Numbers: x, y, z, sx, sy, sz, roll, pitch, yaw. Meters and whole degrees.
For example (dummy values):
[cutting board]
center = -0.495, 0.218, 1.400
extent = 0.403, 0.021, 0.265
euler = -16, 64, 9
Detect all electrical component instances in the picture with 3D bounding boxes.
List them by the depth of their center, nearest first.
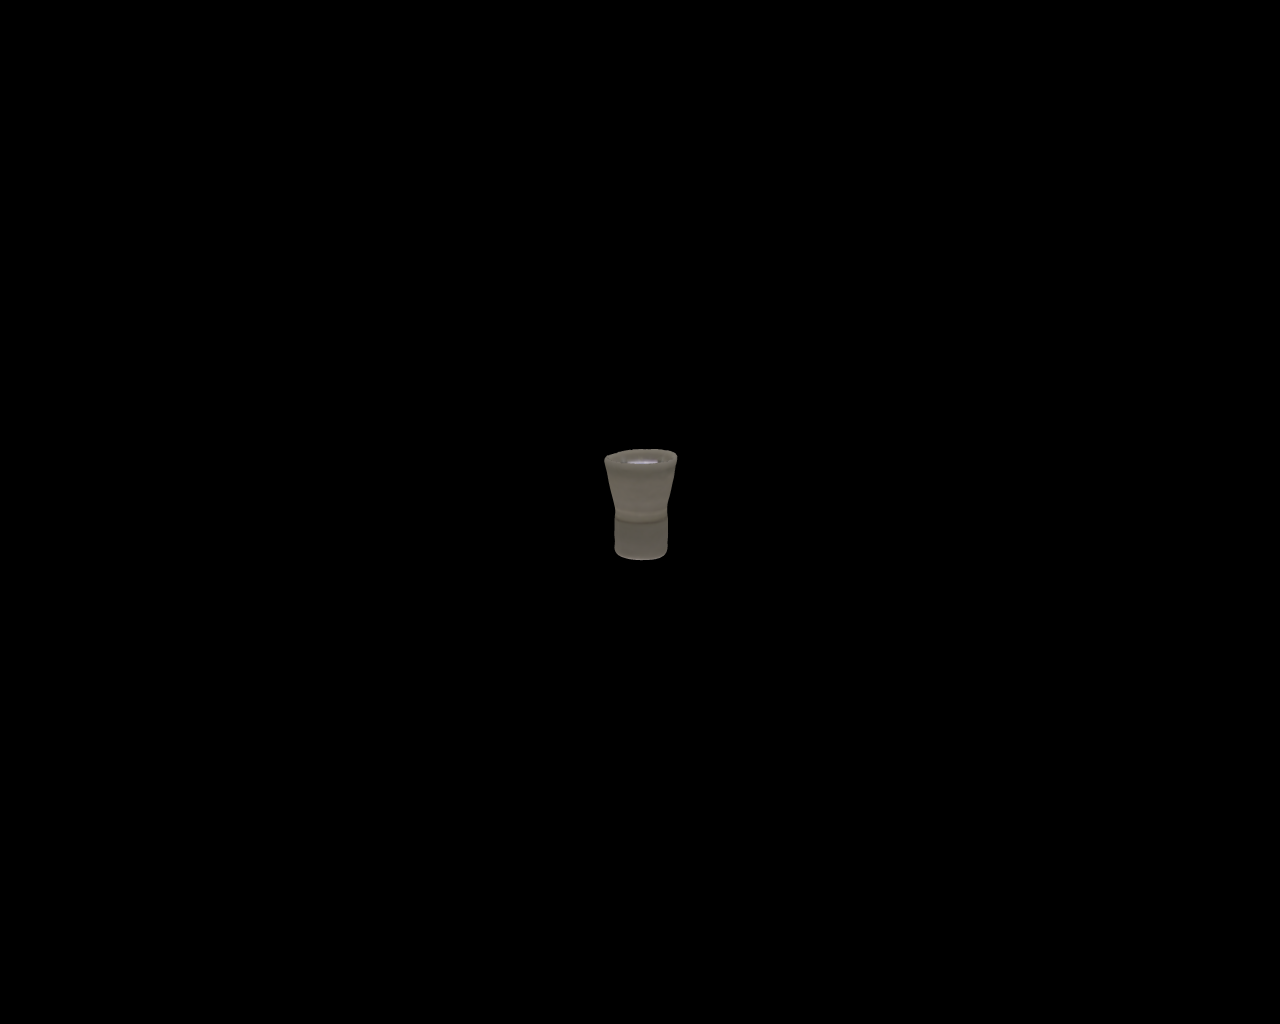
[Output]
[electrical component]
center = 0.001, -0.003, 0.650
extent = 0.044, 0.065, 0.044
euler = 0, 15, 0
